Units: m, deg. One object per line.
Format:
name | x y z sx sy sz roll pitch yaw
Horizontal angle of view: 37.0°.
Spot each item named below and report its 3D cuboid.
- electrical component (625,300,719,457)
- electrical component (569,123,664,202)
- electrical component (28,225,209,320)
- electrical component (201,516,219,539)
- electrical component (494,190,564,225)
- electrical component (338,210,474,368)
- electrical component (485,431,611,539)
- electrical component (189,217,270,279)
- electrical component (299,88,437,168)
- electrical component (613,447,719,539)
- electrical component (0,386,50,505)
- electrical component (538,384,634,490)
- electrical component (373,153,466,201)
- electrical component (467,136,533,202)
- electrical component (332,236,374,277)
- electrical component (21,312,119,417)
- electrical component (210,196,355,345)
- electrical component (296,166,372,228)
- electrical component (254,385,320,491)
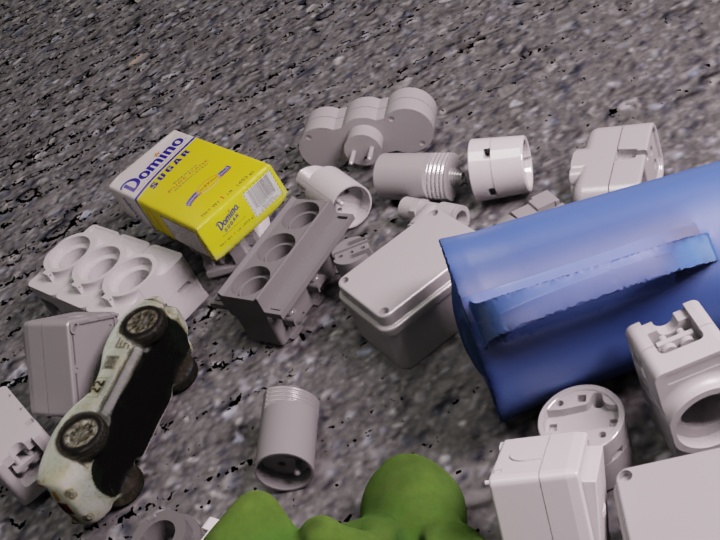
electrical component | 0.206 0.074 0.666 0.050 0.089 0.055 -23 37 4
electrical component | 0.206 -0.071 0.866 0.059 0.053 0.095 -3 43 28
electrical component | -0.230 0.015 1.008 0.150 0.061 0.089 16 54 42
electrical component | -0.097 0.205 0.727 0.081 0.042 0.063 8 45 36
electrical component | 0.140 -0.029 0.862 0.055 0.048 0.066 -25 37 -11
electrical component | 0.049 0.013 0.855 0.113 0.057 0.078 -37 39 -14
electrical component | 0.118 0.150 0.631 0.061 0.096 0.062 -10 11 19
electrical component | -0.121 -0.043 1.023 0.056 0.050 0.089 -15 39 16
electrical component | 0.005 -0.127 1.048 0.138 0.052 0.073 -10 40 20
electrical component | 0.207 0.146 0.607 0.113 0.057 0.078 -16 39 13
electrical component | -0.284 0.147 0.890 0.050 0.055 0.089 -40 40 -18
electrical component | 0.147 0.110 0.692 0.055 0.047 0.055 -16 39 13
electrical component | 0.058 -0.085 0.975 0.081 0.043 0.043 3 46 32
electrical component | 0.123 -0.089 0.936 0.047 0.055 0.055 -6 42 18
electrical component | 0.000 0.000 0.907 0.040 0.046 0.040 -16 39 13
electrical component | -0.244 0.086 0.913 0.061 0.096 0.062 -1 5 29
electrical component | -0.061 0.001 0.927 0.079 0.063 0.121 7 48 35
electrical component | -0.028 -0.074 1.012 0.043 0.043 0.081 -36 39 -12
electrical component | -0.053 0.119 0.801 0.043 0.043 0.081 -15 39 15
